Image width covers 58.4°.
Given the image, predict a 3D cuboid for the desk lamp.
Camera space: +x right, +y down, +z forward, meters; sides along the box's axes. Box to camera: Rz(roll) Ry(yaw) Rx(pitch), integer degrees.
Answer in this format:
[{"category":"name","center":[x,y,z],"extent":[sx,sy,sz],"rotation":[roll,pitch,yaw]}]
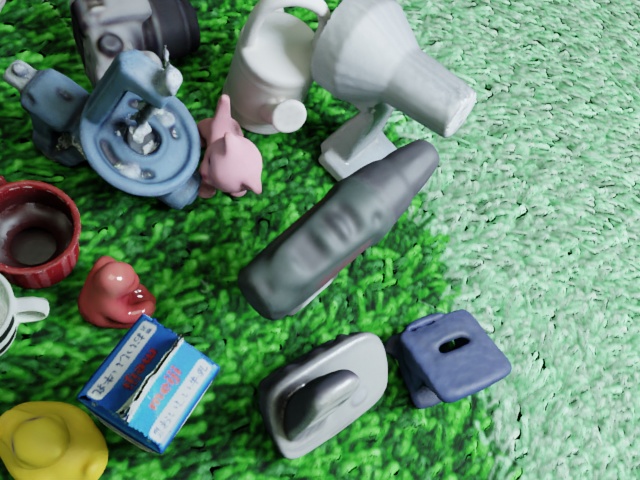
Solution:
[{"category":"desk lamp","center":[0.076,-0.154,0.672],"extent":[0.203,0.213,0.118],"rotation":[46,63,2]}]

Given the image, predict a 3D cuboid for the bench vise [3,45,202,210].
[{"category":"bench vise","center":[-0.208,-0.116,0.553],"extent":[0.208,0.219,0.121],"rotation":[11,67,-15]}]

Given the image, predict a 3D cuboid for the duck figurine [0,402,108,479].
[{"category":"duck figurine","center":[-0.239,0.182,0.507],"extent":[0.104,0.086,0.077],"rotation":[33,63,-6]}]

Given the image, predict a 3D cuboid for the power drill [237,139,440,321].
[{"category":"power drill","center":[0.005,0.002,0.592],"extent":[0.075,0.208,0.230],"rotation":[48,63,2]}]

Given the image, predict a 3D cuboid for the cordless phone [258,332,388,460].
[{"category":"cordless phone","center":[0.021,0.143,0.558],"extent":[0.148,0.184,0.094],"rotation":[-31,83,-26]}]

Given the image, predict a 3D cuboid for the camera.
[{"category":"camera","center":[-0.205,-0.233,0.664],"extent":[0.137,0.100,0.143],"rotation":[-19,78,-24]}]

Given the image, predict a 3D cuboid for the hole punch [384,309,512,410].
[{"category":"hole punch","center":[0.146,0.133,0.659],"extent":[0.109,0.091,0.101],"rotation":[-17,77,-24]}]

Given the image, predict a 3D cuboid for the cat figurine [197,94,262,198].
[{"category":"cat figurine","center":[-0.103,-0.100,0.642],"extent":[0.067,0.117,0.128],"rotation":[-3,72,-20]}]

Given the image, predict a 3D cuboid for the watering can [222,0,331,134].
[{"category":"watering can","center":[-0.045,-0.205,0.658],"extent":[0.101,0.193,0.173],"rotation":[-23,79,-25]}]

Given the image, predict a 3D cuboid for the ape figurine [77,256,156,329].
[{"category":"ape figurine","center":[-0.201,0.048,0.566],"extent":[0.076,0.092,0.078],"rotation":[-18,77,-24]}]

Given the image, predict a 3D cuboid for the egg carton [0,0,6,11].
[{"category":"egg carton","center":[-0.411,-0.322,0.641],"extent":[0.150,0.069,0.107],"rotation":[26,64,-9]}]
